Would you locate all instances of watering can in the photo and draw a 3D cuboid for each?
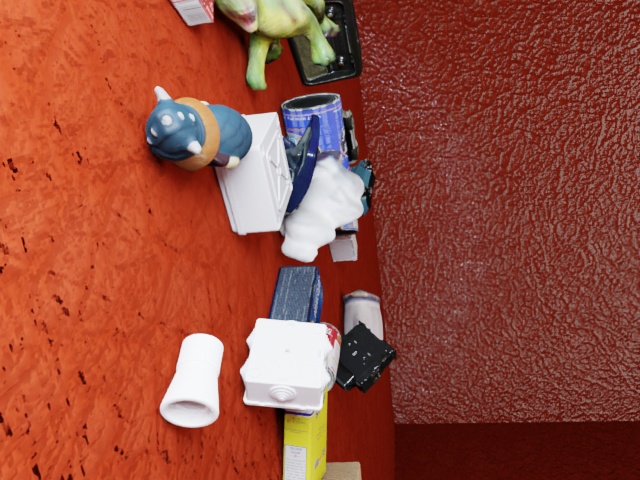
[{"bbox_3d":[0.111,0.239,1.362,0.104,0.228,0.343,-5,-19,9],"label":"watering can"}]

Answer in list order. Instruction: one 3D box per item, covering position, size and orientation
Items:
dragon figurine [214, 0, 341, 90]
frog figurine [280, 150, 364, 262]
[{"bbox_3d":[-0.066,-0.357,0.676,0.122,0.421,0.237,-11,-46,15],"label":"dragon figurine"},{"bbox_3d":[0.002,-0.040,0.797,0.137,0.162,0.121,-8,-22,23],"label":"frog figurine"}]
